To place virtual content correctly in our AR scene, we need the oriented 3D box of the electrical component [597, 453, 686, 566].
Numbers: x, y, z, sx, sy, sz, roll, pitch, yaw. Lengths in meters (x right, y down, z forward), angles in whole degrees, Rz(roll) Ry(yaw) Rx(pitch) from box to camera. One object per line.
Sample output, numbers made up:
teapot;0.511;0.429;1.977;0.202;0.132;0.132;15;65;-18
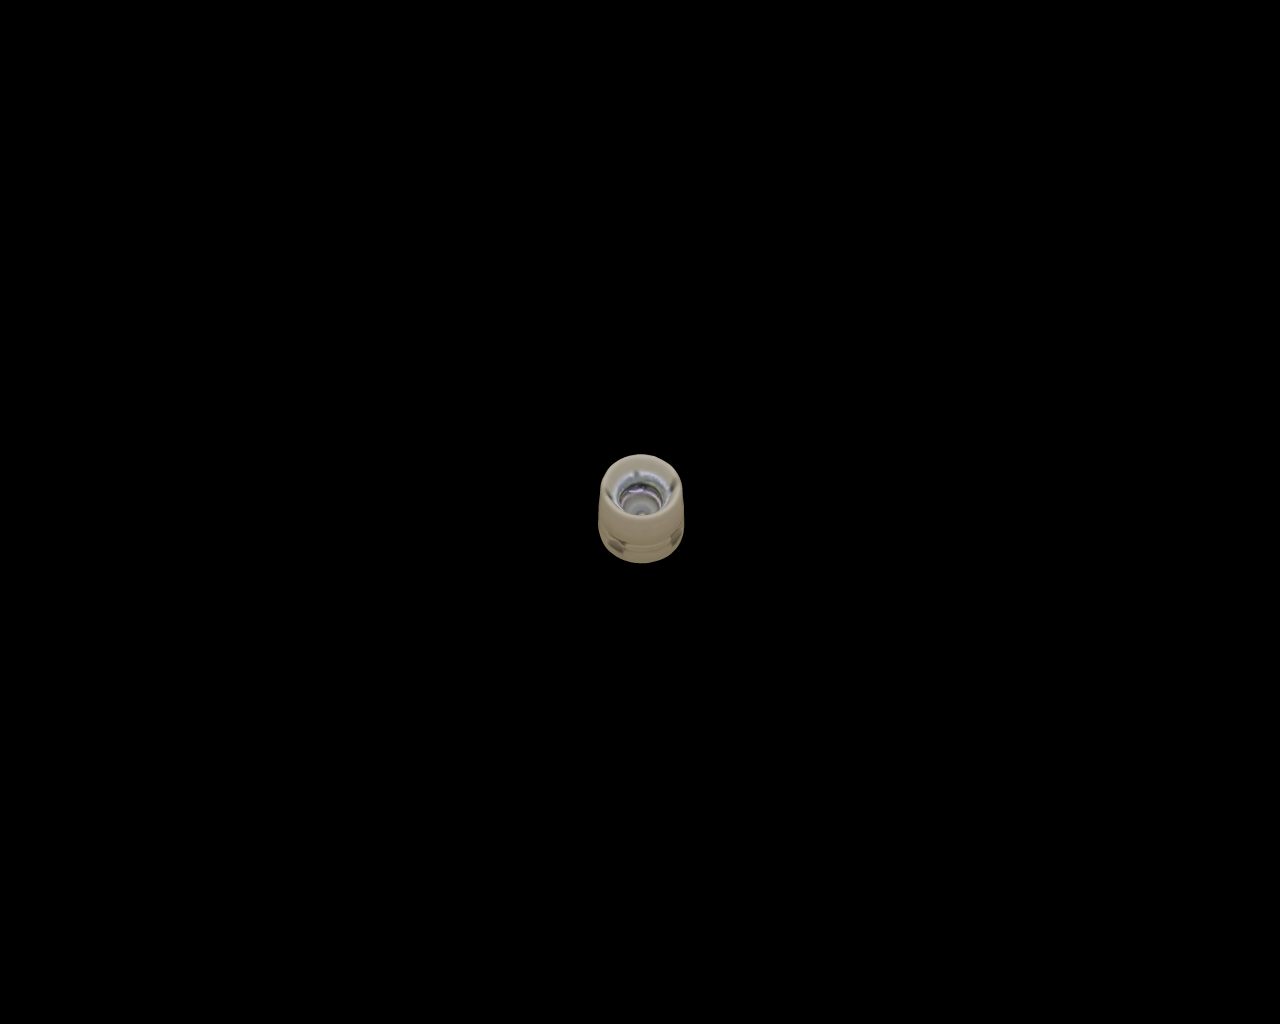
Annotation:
electrical component;0.001;-0.003;0.650;0.055;0.055;0.047;0;-34;0
